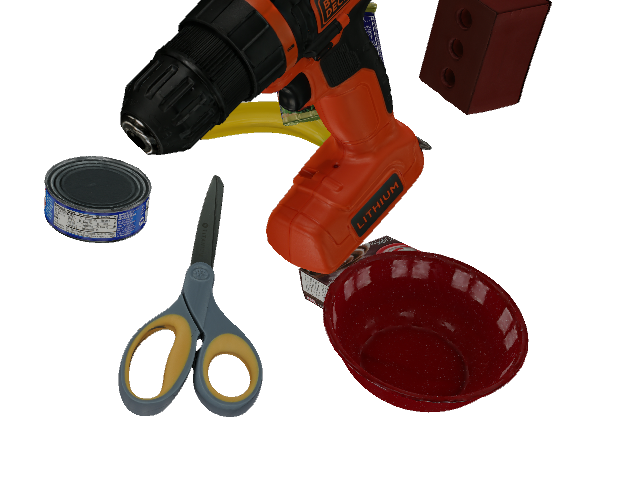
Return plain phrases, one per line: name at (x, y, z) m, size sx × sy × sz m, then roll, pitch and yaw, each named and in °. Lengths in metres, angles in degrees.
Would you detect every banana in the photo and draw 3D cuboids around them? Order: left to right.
banana at (-0.065, -0.136, 1.247) m, size 0.198 × 0.037 × 0.069 m, roll 8°, pitch 41°, yaw 17°

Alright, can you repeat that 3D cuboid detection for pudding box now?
pudding box at (0.049, 0.038, 1.061) m, size 0.113 × 0.039 × 0.090 m, roll -22°, pitch 25°, yaw -25°

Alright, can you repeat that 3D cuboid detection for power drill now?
power drill at (-0.011, -0.066, 0.551) m, size 0.057 × 0.184 × 0.187 m, roll 30°, pitch -25°, yaw 30°

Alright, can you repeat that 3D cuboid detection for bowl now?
bowl at (0.079, 0.081, 0.843) m, size 0.162 × 0.055 × 0.162 m, roll 5°, pitch 41°, yaw -5°

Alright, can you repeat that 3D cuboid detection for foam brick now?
foam brick at (0.107, -0.131, 0.703) m, size 0.051 × 0.078 × 0.053 m, roll -19°, pitch 47°, yaw -33°

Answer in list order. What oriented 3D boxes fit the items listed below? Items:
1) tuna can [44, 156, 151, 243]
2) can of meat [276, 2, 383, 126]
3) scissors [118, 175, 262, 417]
tuna can at (-0.184, -0.034, 0.878) m, size 0.086 × 0.034 × 0.086 m, roll 8°, pitch 32°, yaw -5°
can of meat at (0.006, -0.148, 0.909) m, size 0.102 × 0.084 × 0.057 m, roll -10°, pitch 3°, yaw 36°
scissors at (-0.064, 0.038, 0.698) m, size 0.096 × 0.201 × 0.016 m, roll 21°, pitch -42°, yaw 5°
